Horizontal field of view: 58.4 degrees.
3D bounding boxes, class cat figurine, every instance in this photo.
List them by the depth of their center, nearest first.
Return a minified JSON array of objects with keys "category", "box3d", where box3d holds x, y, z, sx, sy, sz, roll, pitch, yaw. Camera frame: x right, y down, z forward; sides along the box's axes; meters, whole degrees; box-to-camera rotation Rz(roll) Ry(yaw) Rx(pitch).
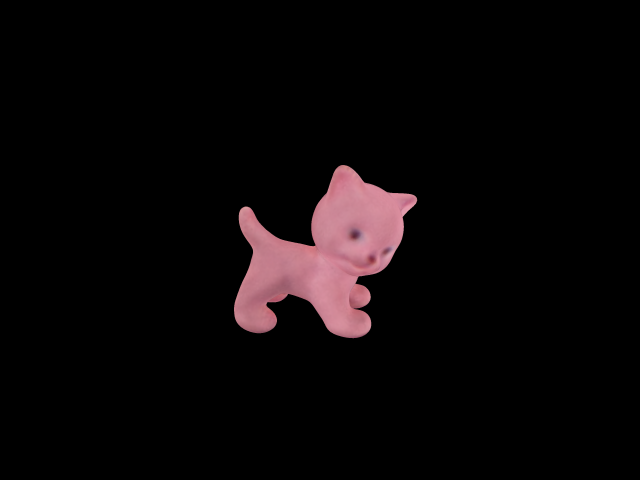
[{"category":"cat figurine","box3d":[0.004,0.001,0.400,0.127,0.118,0.067,1,23,3]}]
